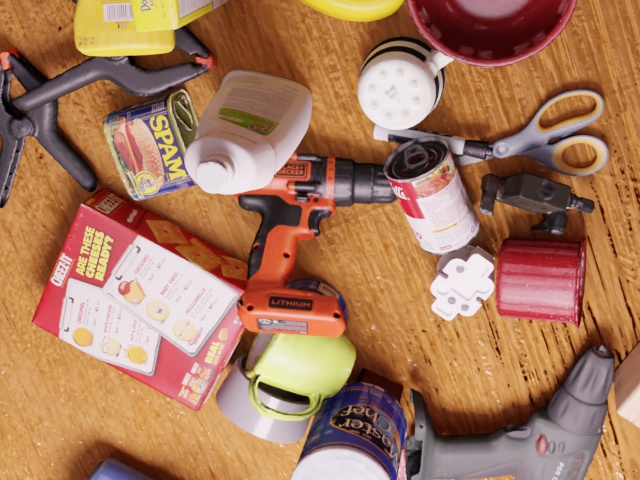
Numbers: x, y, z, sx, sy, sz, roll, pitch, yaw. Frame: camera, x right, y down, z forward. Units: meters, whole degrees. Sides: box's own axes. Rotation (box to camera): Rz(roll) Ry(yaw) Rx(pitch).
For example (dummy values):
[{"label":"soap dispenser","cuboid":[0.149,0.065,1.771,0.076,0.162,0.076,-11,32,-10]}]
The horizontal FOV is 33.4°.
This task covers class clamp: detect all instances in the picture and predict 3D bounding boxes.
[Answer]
[{"label":"clamp","cuboid":[-0.322,-0.115,1.148,0.120,0.039,0.171,-19,101,5]},{"label":"clamp","cuboid":[-0.214,-0.191,1.094,0.210,0.036,0.165,17,102,0]}]

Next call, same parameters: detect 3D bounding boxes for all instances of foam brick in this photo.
[{"label":"foam brick","cuboid":[0.051,0.193,1.185,0.051,0.053,0.078,26,114,1]}]

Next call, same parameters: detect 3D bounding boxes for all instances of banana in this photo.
[{"label":"banana","cuboid":[-0.001,-0.261,1.035,0.198,0.037,0.069,25,95,0]}]

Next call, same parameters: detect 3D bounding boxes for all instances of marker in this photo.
[{"label":"marker","cuboid":[0.114,-0.100,1.070,0.121,0.020,0.020,13,113,15]}]

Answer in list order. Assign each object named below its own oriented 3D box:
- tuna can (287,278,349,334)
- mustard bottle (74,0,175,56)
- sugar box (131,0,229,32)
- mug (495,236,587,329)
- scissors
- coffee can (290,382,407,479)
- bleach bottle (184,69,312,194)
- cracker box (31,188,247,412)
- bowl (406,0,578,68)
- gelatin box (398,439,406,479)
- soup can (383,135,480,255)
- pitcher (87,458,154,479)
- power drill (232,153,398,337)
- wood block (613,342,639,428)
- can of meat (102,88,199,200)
[{"label":"tuna can","cuboid":[-0.013,0.087,1.168,0.086,0.033,0.086,4,111,10]},{"label":"mustard bottle","cuboid":[-0.193,-0.278,1.037,0.096,0.058,0.191,-3,93,-2]},{"label":"sugar box","cuboid":[-0.131,-0.252,0.985,0.048,0.176,0.093,-3,109,10]},{"label":"mug","cuboid":[0.225,0.046,1.083,0.082,0.093,0.117,4,149,17]},{"label":"scissors","cuboid":[0.199,-0.080,1.072,0.202,0.016,0.096,-30,102,20]},{"label":"coffee can","cuboid":[0.032,0.223,1.094,0.103,0.140,0.103,4,110,9]},{"label":"bleach bottle","cuboid":[-0.076,-0.097,0.993,0.102,0.250,0.068,12,112,6]},{"label":"cracker box","cuboid":[-0.185,0.065,1.174,0.213,0.072,0.164,28,113,1]},{"label":"bowl","cuboid":[0.161,-0.246,0.995,0.162,0.055,0.162,4,111,10]},{"label":"gelatin box","cuboid":[0.070,0.275,1.224,0.073,0.030,0.089,-8,108,14]},{"label":"soup can","cuboid":[0.113,-0.044,1.061,0.069,0.068,0.102,-17,126,17]},{"label":"pitcher","cuboid":[-0.175,0.356,1.250,0.243,0.145,0.149,31,98,2]},{"label":"power drill","cuboid":[-0.007,0.001,1.070,0.184,0.187,0.057,2,155,4]},{"label":"wood block","cuboid":[0.392,0.103,1.063,0.091,0.090,0.206,33,113,-1]},{"label":"can of meat","cuboid":[-0.169,-0.098,1.118,0.084,0.057,0.102,-13,107,18]}]
